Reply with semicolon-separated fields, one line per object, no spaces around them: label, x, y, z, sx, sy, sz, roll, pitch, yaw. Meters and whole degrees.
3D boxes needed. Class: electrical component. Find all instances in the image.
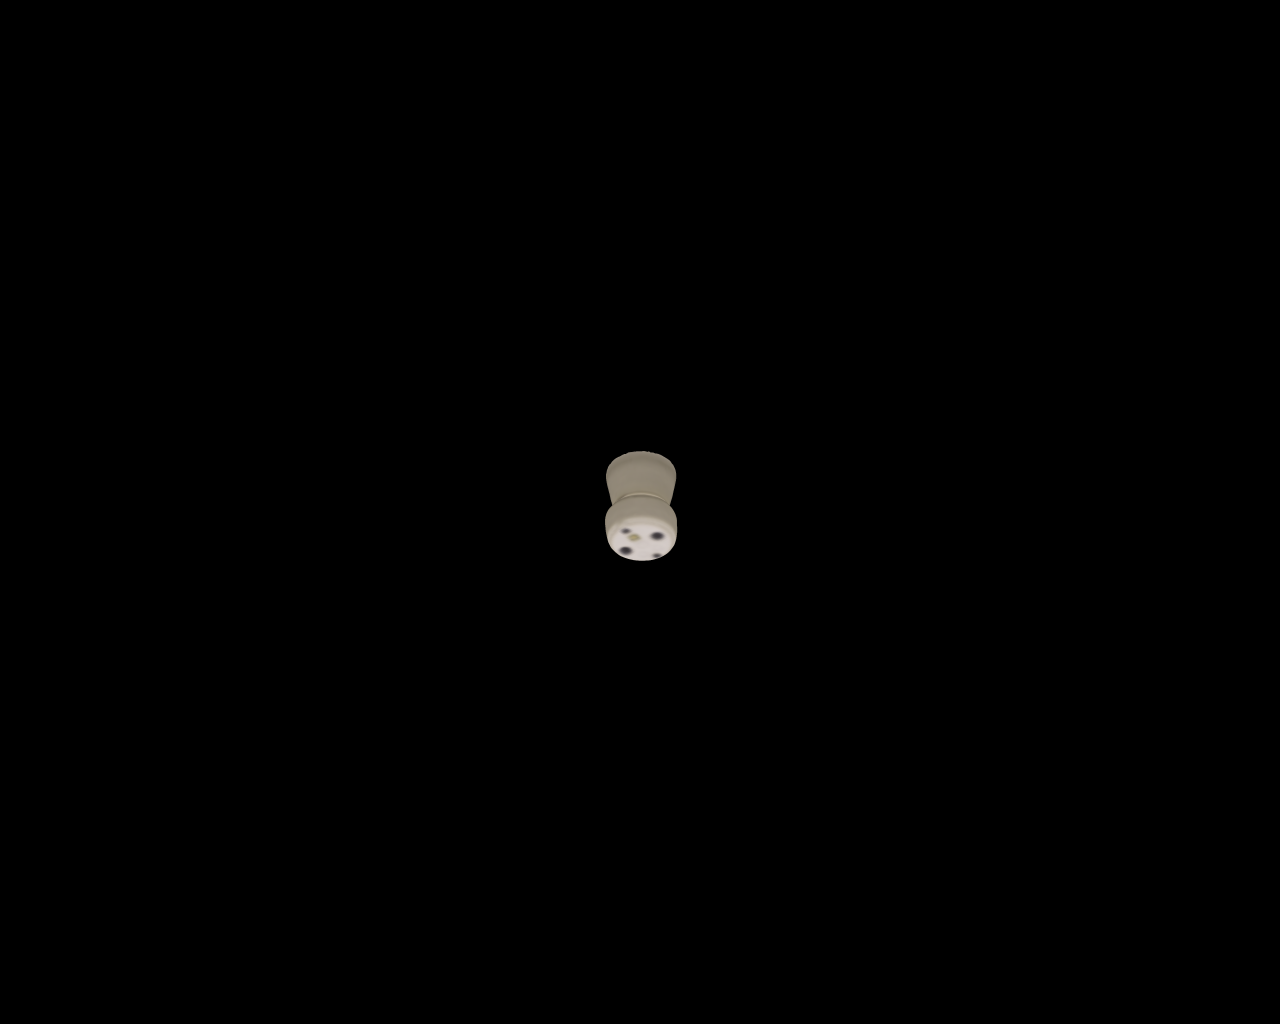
electrical component;0.001;-0.003;0.650;0.045;0.055;0.044;0;-39;0
